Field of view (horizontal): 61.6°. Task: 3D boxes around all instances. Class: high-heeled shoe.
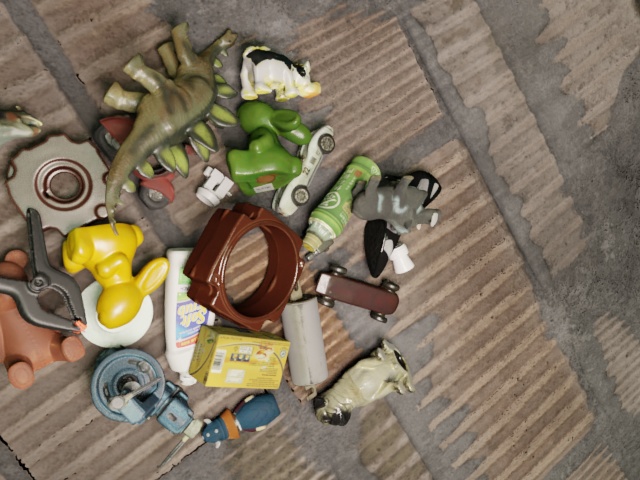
[{"bbox_3d":[0.181,-0.032,1.142,0.145,0.086,0.248,13,85,-25],"label":"high-heeled shoe"}]

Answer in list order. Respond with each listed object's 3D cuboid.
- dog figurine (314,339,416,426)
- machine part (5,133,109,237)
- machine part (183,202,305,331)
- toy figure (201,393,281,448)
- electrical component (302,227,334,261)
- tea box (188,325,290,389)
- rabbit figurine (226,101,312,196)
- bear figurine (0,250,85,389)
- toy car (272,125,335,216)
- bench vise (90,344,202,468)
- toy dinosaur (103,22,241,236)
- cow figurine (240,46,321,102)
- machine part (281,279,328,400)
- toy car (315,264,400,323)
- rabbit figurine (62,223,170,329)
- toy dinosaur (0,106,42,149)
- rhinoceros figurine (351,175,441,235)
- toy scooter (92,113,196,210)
[{"bbox_3d":[0.086,0.305,1.126,0.190,0.172,0.121,-35,67,18],"label":"dog figurine"},{"bbox_3d":[-0.434,-0.092,0.912,0.179,0.056,0.179,-1,92,-20],"label":"machine part"},{"bbox_3d":[-0.130,0.050,0.975,0.200,0.087,0.201,41,68,-44],"label":"machine part"},{"bbox_3d":[-0.153,0.349,1.038,0.154,0.064,0.057,-21,137,-15],"label":"toy figure"},{"bbox_3d":[-0.002,-0.003,1.102,0.094,0.021,0.063,-39,105,-16],"label":"electrical component"},{"bbox_3d":[-0.147,0.219,1.002,0.169,0.068,0.098,19,86,-43],"label":"tea box"},{"bbox_3d":[-0.102,-0.189,0.996,0.159,0.121,0.170,-15,73,12],"label":"rabbit figurine"},{"bbox_3d":[-0.483,0.120,0.866,0.120,0.132,0.195,-26,107,-38],"label":"bear figurine"},{"bbox_3d":[-0.032,-0.139,1.057,0.056,0.073,0.201,28,82,-21],"label":"toy car"},{"bbox_3d":[-0.295,0.268,0.894,0.129,0.240,0.223,-39,89,-12],"label":"bench vise"},{"bbox_3d":[-0.250,-0.214,0.903,0.198,0.105,0.471,41,55,-16],"label":"toy dinosaur"},{"bbox_3d":[-0.073,-0.317,1.030,0.167,0.068,0.098,-9,93,-40],"label":"cow figurine"},{"bbox_3d":[-0.031,0.197,1.070,0.079,0.079,0.243,-12,96,-21],"label":"machine part"},{"bbox_3d":[0.078,0.110,1.122,0.202,0.053,0.089,18,96,-25],"label":"toy car"},{"bbox_3d":[-0.349,0.064,0.920,0.162,0.122,0.173,-4,73,-43],"label":"rabbit figurine"},{"bbox_3d":[-0.624,-0.087,0.805,0.405,0.131,0.192,-38,62,-3],"label":"toy dinosaur"},{"bbox_3d":[0.152,-0.067,1.046,0.190,0.073,0.112,6,80,-25],"label":"rhinoceros figurine"},{"bbox_3d":[-0.299,-0.156,0.953,0.135,0.075,0.183,-41,108,-16],"label":"toy scooter"}]
